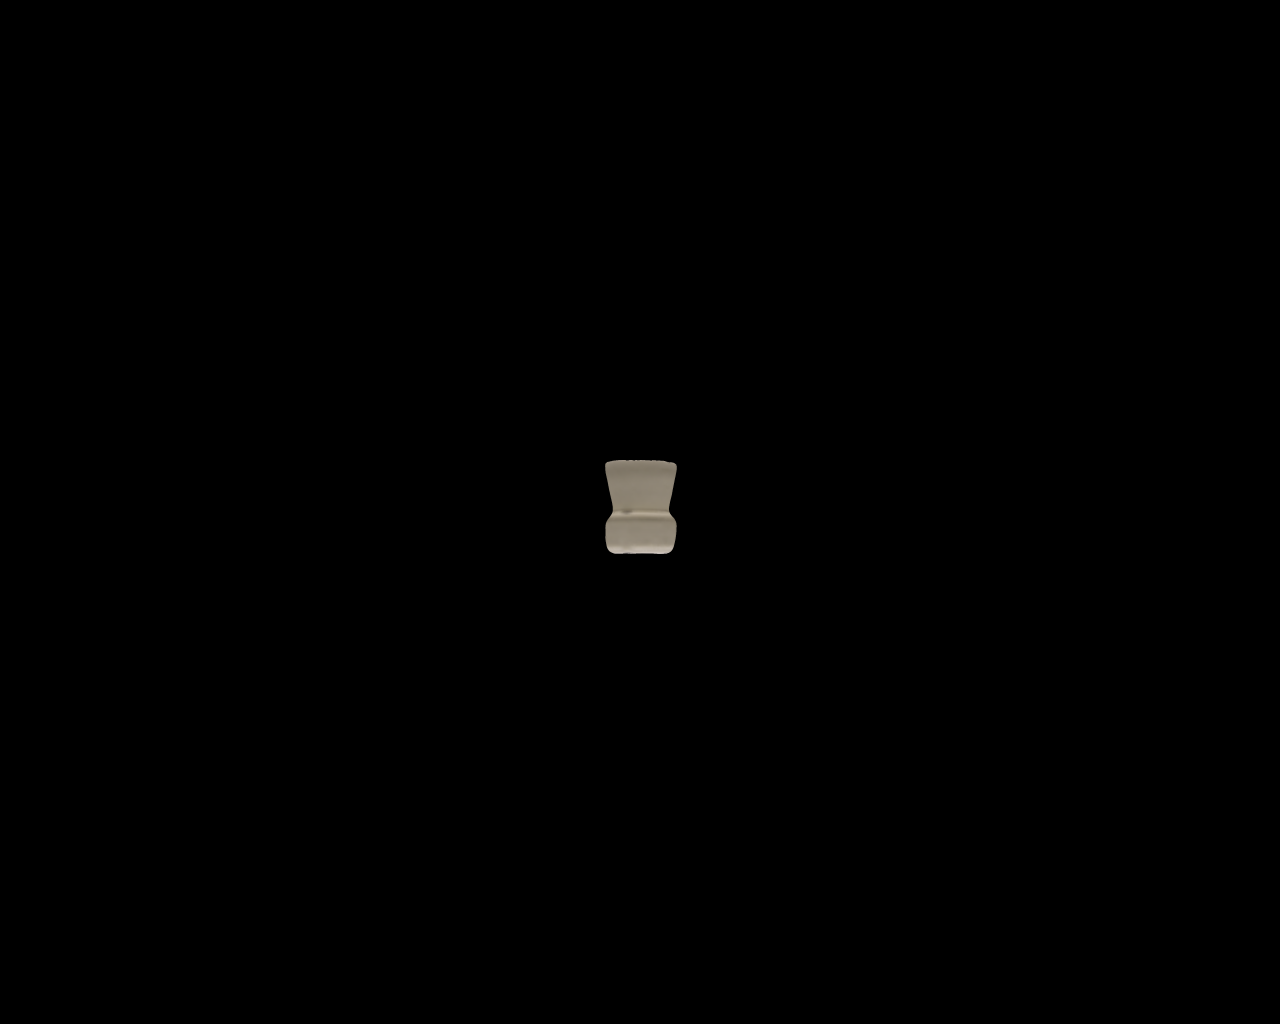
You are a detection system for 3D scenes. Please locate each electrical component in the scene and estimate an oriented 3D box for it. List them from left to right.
[{"bbox_3d":[0.001,-0.003,0.650,0.045,0.055,0.045,0,-3,0],"label":"electrical component"}]
